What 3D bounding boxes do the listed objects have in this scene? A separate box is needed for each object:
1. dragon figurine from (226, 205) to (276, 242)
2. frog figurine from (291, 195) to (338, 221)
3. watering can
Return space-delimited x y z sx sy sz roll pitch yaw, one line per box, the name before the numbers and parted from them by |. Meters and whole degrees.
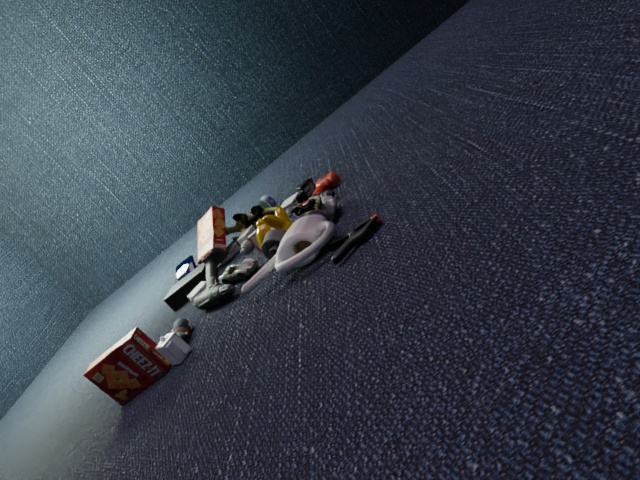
dragon figurine | -0.290 -0.101 2.329 0.410 0.121 0.244 -22 10 0
frog figurine | 0.005 -0.085 1.687 0.135 0.124 0.159 -47 -25 22
watering can | -0.085 0.028 1.534 0.344 0.103 0.229 -31 18 26
